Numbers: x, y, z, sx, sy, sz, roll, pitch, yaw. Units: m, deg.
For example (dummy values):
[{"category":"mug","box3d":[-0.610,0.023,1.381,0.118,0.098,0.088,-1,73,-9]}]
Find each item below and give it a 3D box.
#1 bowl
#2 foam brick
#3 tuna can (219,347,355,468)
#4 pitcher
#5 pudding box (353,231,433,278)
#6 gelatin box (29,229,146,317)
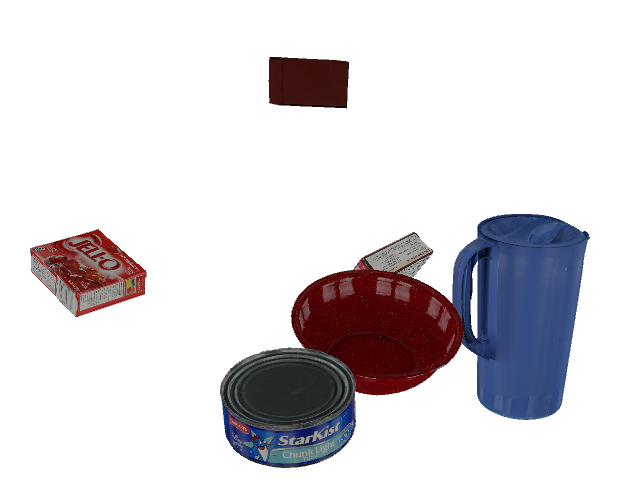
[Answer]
[{"category":"bowl","box3d":[0.051,0.095,1.010,0.162,0.055,0.162,3,35,-3]},{"category":"foam brick","box3d":[-0.013,-0.172,1.162,0.078,0.051,0.053,0,11,-17]},{"category":"tuna can","box3d":[-0.020,0.105,0.677,0.086,0.034,0.086,-2,27,1]},{"category":"pitcher","box3d":[0.246,0.096,1.327,0.149,0.243,0.144,7,19,17]},{"category":"pudding box","box3d":[0.067,0.044,1.208,0.039,0.090,0.113,44,36,15]},{"category":"gelatin box","box3d":[-0.215,0.028,0.986,0.073,0.030,0.089,-18,40,-36]}]
